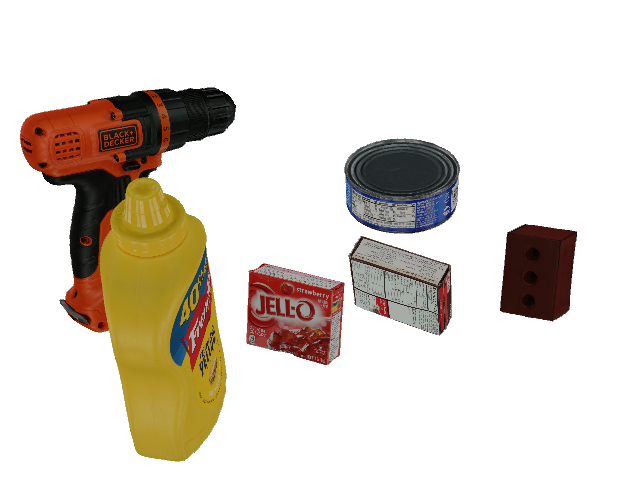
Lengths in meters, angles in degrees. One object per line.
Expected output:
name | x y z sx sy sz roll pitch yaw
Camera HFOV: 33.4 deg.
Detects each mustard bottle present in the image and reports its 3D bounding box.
mustard bottle | -0.093 0.040 0.631 0.058 0.192 0.096 8 46 9

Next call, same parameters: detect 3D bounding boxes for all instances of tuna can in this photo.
tuna can | 0.061 -0.041 0.803 0.086 0.034 0.086 -2 35 1

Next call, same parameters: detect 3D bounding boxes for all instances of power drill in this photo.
power drill | -0.149 -0.030 0.878 0.184 0.188 0.057 -14 24 -32

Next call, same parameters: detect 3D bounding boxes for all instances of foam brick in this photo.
foam brick | 0.200 0.029 0.981 0.053 0.078 0.051 9 16 28

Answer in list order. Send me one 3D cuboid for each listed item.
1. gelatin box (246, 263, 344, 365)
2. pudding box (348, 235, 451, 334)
gelatin box | -0.024 0.067 0.975 0.089 0.073 0.030 13 20 26
pudding box | 0.090 0.051 1.195 0.114 0.039 0.090 17 -38 22
